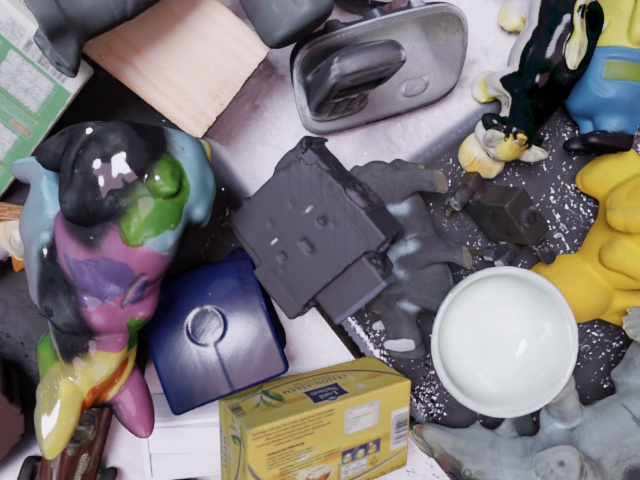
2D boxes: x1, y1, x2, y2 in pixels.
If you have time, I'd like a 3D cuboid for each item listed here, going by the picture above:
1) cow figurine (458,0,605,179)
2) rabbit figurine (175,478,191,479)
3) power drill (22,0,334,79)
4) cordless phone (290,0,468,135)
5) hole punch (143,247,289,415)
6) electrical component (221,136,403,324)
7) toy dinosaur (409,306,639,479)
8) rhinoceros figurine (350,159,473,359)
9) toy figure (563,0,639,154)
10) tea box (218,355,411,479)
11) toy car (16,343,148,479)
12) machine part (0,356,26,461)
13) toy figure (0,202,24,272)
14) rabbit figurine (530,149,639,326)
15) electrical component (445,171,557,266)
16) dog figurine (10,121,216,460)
[{"bbox_3d":[0.180,-0.125,0.460,0.068,0.098,0.167,12,107,-16],"label":"cow figurine"},{"bbox_3d":[-0.093,0.286,0.507,0.170,0.159,0.121,8,113,5],"label":"rabbit figurine"},{"bbox_3d":[-0.107,-0.207,0.322,0.207,0.086,0.231,-36,103,-24],"label":"power drill"},{"bbox_3d":[0.053,-0.134,0.394,0.147,0.184,0.088,-16,102,-4],"label":"cordless phone"},{"bbox_3d":[-0.093,0.079,0.476,0.142,0.092,0.115,-21,102,0],"label":"hole punch"},{"bbox_3d":[-0.001,-0.001,0.445,0.115,0.058,0.134,-44,81,25],"label":"electrical component"},{"bbox_3d":[0.292,0.169,0.500,0.405,0.131,0.192,-22,137,6],"label":"toy dinosaur"},{"bbox_3d":[0.075,0.019,0.493,0.112,0.073,0.190,-15,106,-6],"label":"rhinoceros figurine"},{"bbox_3d":[0.267,-0.166,0.473,0.089,0.082,0.180,4,96,-29],"label":"toy figure"},{"bbox_3d":[-0.003,0.178,0.494,0.169,0.068,0.098,-5,104,-30],"label":"tea box"},{"bbox_3d":[-0.222,0.172,0.498,0.089,0.053,0.202,15,100,-15],"label":"toy car"},{"bbox_3d":[-0.341,0.148,0.436,0.179,0.056,0.179,-16,134,-18],"label":"machine part"},{"bbox_3d":[-0.274,0.003,0.446,0.154,0.058,0.064,-16,144,-6],"label":"toy figure"},{"bbox_3d":[0.278,0.018,0.519,0.162,0.122,0.173,37,110,-25],"label":"rabbit figurine"},{"bbox_3d":[0.162,-0.015,0.495,0.045,0.078,0.102,-45,118,-10],"label":"electrical component"},{"bbox_3d":[-0.151,0.042,0.392,0.108,0.192,0.219,3,80,-48],"label":"dog figurine"}]
